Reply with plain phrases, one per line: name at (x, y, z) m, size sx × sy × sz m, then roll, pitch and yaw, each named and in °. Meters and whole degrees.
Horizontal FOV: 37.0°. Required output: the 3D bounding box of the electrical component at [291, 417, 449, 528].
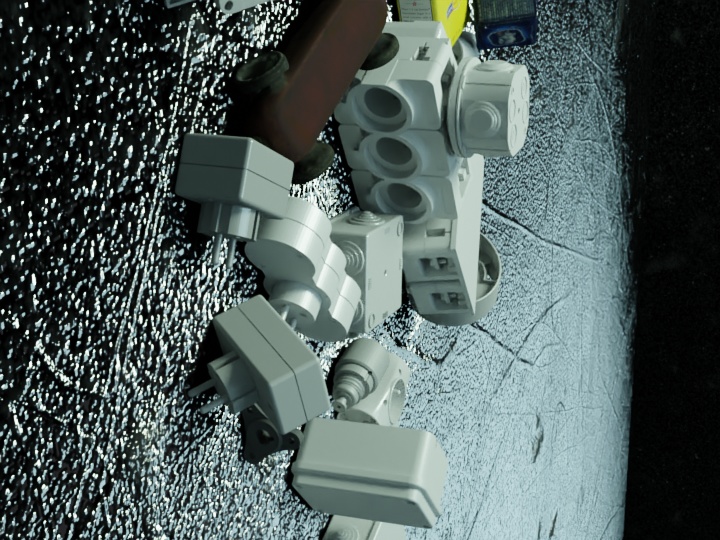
electrical component at (0.009, 0.166, 0.875) m, size 0.078 × 0.113 × 0.057 m, roll 63°, pitch 36°, yaw -55°

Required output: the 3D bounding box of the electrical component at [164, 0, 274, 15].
electrical component at (-0.073, -0.176, 0.609) m, size 0.081 × 0.064 × 0.042 m, roll -23°, pitch 129°, yaw -18°

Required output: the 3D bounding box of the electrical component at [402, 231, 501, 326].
electrical component at (0.090, 0.005, 1.064) m, size 0.064 × 0.099 × 0.099 m, roll 83°, pitch 24°, yaw -47°

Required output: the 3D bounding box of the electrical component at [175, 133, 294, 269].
electrical component at (-0.080, -0.039, 0.672) m, size 0.066 × 0.047 × 0.076 m, roll 22°, pitch 76°, yaw -68°

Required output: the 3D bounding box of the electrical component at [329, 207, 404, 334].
electrical component at (0.000, 0.000, 0.891) m, size 0.100 × 0.048 × 0.099 m, roll -32°, pitch 126°, yaw -63°

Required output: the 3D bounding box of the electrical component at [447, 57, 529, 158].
electrical component at (0.103, -0.128, 0.858) m, size 0.080 × 0.051 × 0.080 m, roll 7°, pitch 90°, yaw -69°

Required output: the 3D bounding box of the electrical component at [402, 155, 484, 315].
electrical component at (0.075, -0.063, 1.010) m, size 0.105 × 0.060 × 0.186 m, roll 67°, pitch 25°, yaw -52°

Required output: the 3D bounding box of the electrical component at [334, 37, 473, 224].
electrical component at (0.034, -0.113, 0.888) m, size 0.150 × 0.089 × 0.061 m, roll 74°, pitch 31°, yaw -46°

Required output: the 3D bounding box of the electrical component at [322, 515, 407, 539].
electrical component at (0.002, 0.253, 0.974) m, size 0.099 × 0.048 × 0.099 m, roll -61°, pitch 150°, yaw -44°

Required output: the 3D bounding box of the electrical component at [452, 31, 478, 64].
electrical component at (0.095, -0.217, 1.076) m, size 0.081 × 0.043 × 0.043 m, roll -30°, pitch 124°, yaw -64°

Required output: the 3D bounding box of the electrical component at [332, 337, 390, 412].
electrical component at (-0.003, 0.092, 0.921) m, size 0.078 × 0.040 × 0.040 m, roll -57°, pitch 147°, yaw -48°

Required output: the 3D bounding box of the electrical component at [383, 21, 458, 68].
electrical component at (0.050, -0.172, 0.948) m, size 0.096 × 0.062 × 0.061 m, roll 56°, pitch 45°, yaw -60°

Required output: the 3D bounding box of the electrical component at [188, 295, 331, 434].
electrical component at (-0.074, 0.069, 0.699) m, size 0.076 × 0.083 × 0.047 m, roll -27°, pitch 132°, yaw -19°

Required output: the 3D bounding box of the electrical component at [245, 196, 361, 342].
electrical component at (-0.045, 0.016, 0.775) m, size 0.138 × 0.052 × 0.073 m, roll 66°, pitch 37°, yaw -53°

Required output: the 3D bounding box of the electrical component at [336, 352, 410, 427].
electrical component at (0.015, 0.128, 0.976) m, size 0.077 × 0.044 × 0.079 m, roll -59°, pitch 149°, yaw -46°
